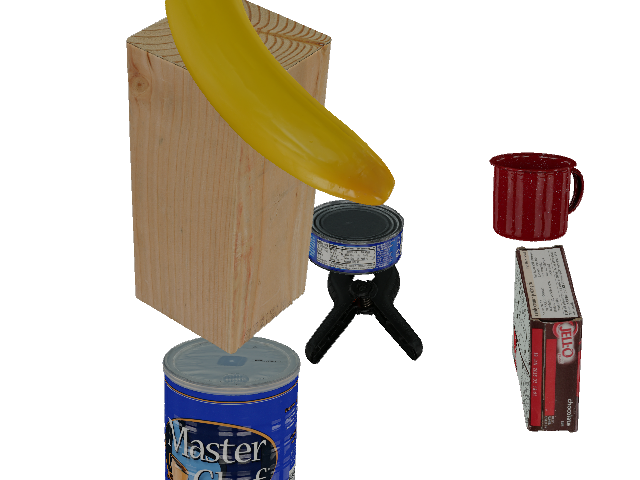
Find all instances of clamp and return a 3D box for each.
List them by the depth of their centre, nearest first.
[{"bbox_3d":[0.056,0.066,1.144,0.120,0.171,0.039,8,-41,7],"label":"clamp"}]

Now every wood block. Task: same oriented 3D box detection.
[{"bbox_3d":[-0.061,-0.041,0.693,0.091,0.206,0.090,28,45,24],"label":"wood block"}]

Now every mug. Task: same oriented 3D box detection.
[{"bbox_3d":[0.242,-0.050,1.179,0.117,0.081,0.093,-10,19,-28],"label":"mug"}]

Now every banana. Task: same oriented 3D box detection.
[{"bbox_3d":[-0.031,-0.091,0.511,0.069,0.198,0.037,-18,-30,-11],"label":"banana"}]

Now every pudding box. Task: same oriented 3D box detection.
[{"bbox_3d":[0.159,0.066,0.751,0.039,0.090,0.113,-1,26,4],"label":"pudding box"}]

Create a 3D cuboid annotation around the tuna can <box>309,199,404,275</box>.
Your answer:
[{"bbox_3d":[0.030,-0.003,0.932,0.086,0.034,0.086,1,26,-1],"label":"tuna can"}]

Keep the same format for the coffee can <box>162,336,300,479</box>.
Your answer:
[{"bbox_3d":[-0.068,0.155,0.815,0.103,0.140,0.103,2,16,-1],"label":"coffee can"}]
